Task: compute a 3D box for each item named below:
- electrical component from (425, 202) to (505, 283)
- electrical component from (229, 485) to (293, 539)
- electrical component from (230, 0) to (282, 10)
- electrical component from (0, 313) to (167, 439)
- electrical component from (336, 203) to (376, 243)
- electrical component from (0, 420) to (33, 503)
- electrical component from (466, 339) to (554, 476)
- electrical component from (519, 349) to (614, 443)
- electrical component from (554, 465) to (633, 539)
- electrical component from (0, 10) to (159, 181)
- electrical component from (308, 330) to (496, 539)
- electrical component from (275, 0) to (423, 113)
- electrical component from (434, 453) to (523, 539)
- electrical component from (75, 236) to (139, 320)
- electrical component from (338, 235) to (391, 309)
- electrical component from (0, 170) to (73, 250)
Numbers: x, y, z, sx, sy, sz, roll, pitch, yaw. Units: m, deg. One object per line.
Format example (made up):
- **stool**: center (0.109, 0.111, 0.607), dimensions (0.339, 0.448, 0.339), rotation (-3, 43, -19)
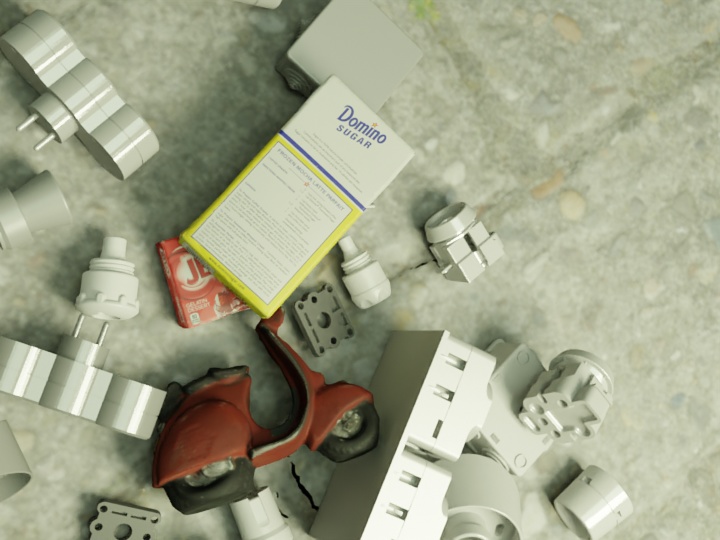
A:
- **electrical component**: center (0.087, -0.025, 0.935), dimensions (0.066, 0.048, 0.055), rotation (-39, 108, -19)
- **electrical component**: center (-0.080, 0.201, 0.859), dimensions (0.040, 0.040, 0.046), rotation (-22, 89, -21)
- **electrical component**: center (-0.095, -0.287, 0.876), dimensions (0.074, 0.052, 0.138), rotation (7, 84, -20)
- **electrical component**: center (-0.211, 0.070, 0.803), dimensions (0.138, 0.052, 0.073), rotation (21, 81, -11)
- **electrical component**: center (-0.026, -0.060, 0.890), dimensions (0.079, 0.043, 0.077), rotation (-5, 89, -11)
- **electrical component**: center (-0.285, 0.145, 0.755), dimensions (0.099, 0.099, 0.064), rotation (-19, 87, -21)
- **electrical component**: center (0.130, 0.120, 0.940), dimensions (0.100, 0.048, 0.099), rotation (-44, 103, -18)
- **electrical component**: center (0.177, 0.103, 0.895), dimensions (0.058, 0.078, 0.057), rotation (49, 52, -14)
- **electrical component**: center (0.207, 0.210, 0.962), dimensions (0.047, 0.055, 0.055), rotation (-37, 100, -15)
- **electrical component**: center (-0.225, -0.121, 0.816), dimensions (0.074, 0.052, 0.138), rotation (-44, 102, -18)
- **electrical component**: center (0.037, 0.146, 0.872), dimensions (0.060, 0.105, 0.186), rotation (27, 78, -18)
- **electrical component**: center (-0.011, -0.176, 0.904), dimensions (0.100, 0.048, 0.099), rotation (42, 74, -14)
- **electrical component**: center (0.089, 0.213, 0.904), dimensions (0.099, 0.064, 0.099), rotation (-1, 120, -1)
- **electrical component**: center (-0.192, 0.006, 0.826), dimensions (0.048, 0.048, 0.062), rotation (9, 77, -20)
- **electrical component**: center (0.000, 0.000, 0.905), dimensions (0.035, 0.035, 0.061), rotation (-29, 95, -20)
- **electrical component**: center (-0.250, -0.044, 0.806), dimensions (0.055, 0.045, 0.045), rotation (-27, 96, -20)
